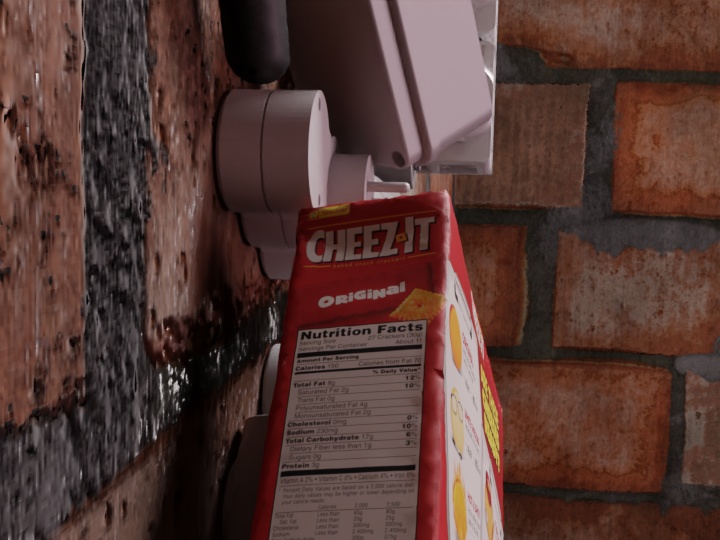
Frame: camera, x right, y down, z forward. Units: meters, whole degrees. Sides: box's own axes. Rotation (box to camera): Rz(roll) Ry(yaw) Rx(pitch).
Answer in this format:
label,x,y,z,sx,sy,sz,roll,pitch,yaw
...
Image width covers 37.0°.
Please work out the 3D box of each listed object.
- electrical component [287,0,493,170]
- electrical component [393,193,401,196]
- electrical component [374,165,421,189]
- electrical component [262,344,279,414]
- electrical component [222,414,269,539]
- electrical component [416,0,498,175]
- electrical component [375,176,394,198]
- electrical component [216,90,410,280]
label,x,y,z,sx,sy,sz,roll,pitch,yaw
electrical component,0.007,-0.109,0.500,0.057,0.078,0.113,-34,123,-31
electrical component,0.000,0.000,0.689,0.055,0.050,0.089,83,12,-50
electrical component,0.003,-0.066,0.640,0.044,0.065,0.044,2,90,-83
electrical component,-0.022,0.063,0.549,0.055,0.047,0.055,2,90,-83
electrical component,-0.033,0.113,0.494,0.079,0.044,0.077,74,20,-67
electrical component,0.050,-0.170,0.811,0.060,0.105,0.186,39,53,-81
electrical component,-0.009,-0.026,0.602,0.047,0.055,0.055,-47,139,-73
electrical component,-0.013,-0.035,0.489,0.138,0.074,0.052,71,22,-69
